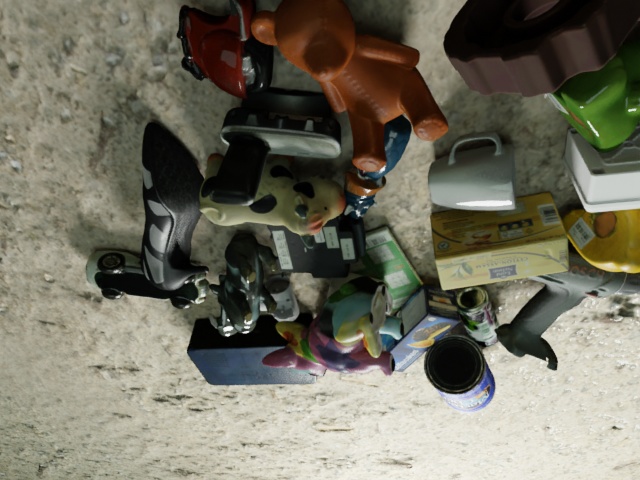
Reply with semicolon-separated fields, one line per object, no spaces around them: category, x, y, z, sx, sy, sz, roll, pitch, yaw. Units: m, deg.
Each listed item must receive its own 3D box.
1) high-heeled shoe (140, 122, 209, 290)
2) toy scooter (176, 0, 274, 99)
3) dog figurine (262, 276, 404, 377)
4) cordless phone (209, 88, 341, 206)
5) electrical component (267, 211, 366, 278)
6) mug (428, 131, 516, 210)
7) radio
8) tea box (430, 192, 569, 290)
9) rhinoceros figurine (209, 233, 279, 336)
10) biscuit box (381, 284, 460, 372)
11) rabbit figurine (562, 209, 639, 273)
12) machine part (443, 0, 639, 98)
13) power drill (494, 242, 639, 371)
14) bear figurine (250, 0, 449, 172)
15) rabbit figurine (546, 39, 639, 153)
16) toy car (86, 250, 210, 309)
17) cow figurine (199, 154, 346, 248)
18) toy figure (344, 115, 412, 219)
high-heeled shoe;-0.234;-0.041;0.775;0.145;0.086;0.248;0;111;37
toy scooter;-0.118;-0.239;0.569;0.135;0.075;0.183;4;131;2
dog figurine;0.006;0.143;0.827;0.219;0.108;0.191;-7;133;24
cordless phone;-0.049;-0.097;0.621;0.147;0.184;0.088;6;129;0
electrical component;-0.002;-0.002;0.783;0.134;0.058;0.114;-1;128;12
mug;0.191;-0.084;0.683;0.107;0.081;0.109;-5;136;23
radio;-0.116;0.208;0.999;0.230;0.073;0.130;-3;134;11
tea box;0.245;0.002;0.746;0.170;0.098;0.068;-10;131;17
rhinoceros figurine;-0.129;0.081;0.855;0.112;0.073;0.190;33;127;27
biscuit box;0.156;0.155;0.913;0.063;0.059;0.202;12;140;-16
rabbit figurine;0.437;-0.006;0.701;0.173;0.162;0.121;6;125;-25
machine part;0.206;-0.206;0.498;0.179;0.179;0.056;-24;131;26
power drill;0.383;0.101;0.820;0.232;0.086;0.207;19;124;-8
bear figurine;0.031;-0.172;0.553;0.120;0.132;0.195;-25;153;30
rabbit figurine;0.343;-0.176;0.556;0.159;0.121;0.170;40;111;-20
toy car;-0.284;0.064;0.890;0.202;0.056;0.073;8;128;-4
cow figurine;-0.063;-0.054;0.704;0.195;0.127;0.085;1;136;8
toy figure;0.069;-0.093;0.699;0.064;0.058;0.154;9;134;-20
